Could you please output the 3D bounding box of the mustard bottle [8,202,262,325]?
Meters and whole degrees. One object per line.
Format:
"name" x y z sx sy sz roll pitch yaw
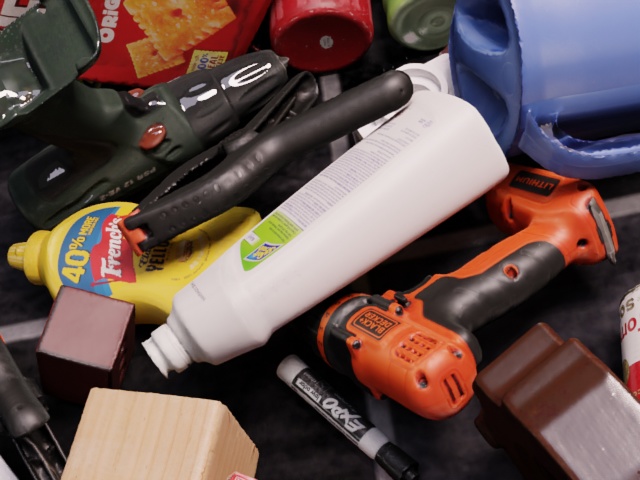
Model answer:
"mustard bottle" -0.138 0.018 0.770 0.192 0.058 0.096 4 60 18

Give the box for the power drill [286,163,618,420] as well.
"power drill" 0.081 0.025 0.687 0.187 0.057 0.185 -38 30 -16

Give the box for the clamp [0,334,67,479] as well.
"clamp" -0.199 0.107 0.698 0.039 0.120 0.172 -26 50 -25

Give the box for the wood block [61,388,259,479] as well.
"wood block" -0.109 0.202 0.626 0.090 0.091 0.206 3 59 17

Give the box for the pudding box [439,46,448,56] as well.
"pudding box" 0.160 -0.147 0.806 0.090 0.039 0.113 36 72 31

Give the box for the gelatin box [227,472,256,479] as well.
"gelatin box" -0.011 0.175 0.627 0.089 0.073 0.030 18 65 25

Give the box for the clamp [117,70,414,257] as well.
"clamp" -0.050 -0.061 0.747 0.210 0.036 0.165 -34 19 -9

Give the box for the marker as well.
"marker" 0.018 0.116 0.689 0.020 0.020 0.121 -44 58 -14

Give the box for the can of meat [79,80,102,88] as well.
"can of meat" -0.223 -0.154 0.886 0.057 0.084 0.102 3 59 16

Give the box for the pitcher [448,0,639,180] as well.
"pitcher" 0.217 -0.126 0.701 0.242 0.145 0.149 -9 97 -10

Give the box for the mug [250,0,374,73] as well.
"mug" -0.011 -0.183 0.852 0.117 0.093 0.081 -22 57 27

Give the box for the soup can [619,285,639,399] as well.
"soup can" 0.214 0.081 0.629 0.068 0.068 0.102 -3 57 13

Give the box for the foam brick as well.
"foam brick" -0.157 0.075 0.721 0.051 0.078 0.053 15 60 -2

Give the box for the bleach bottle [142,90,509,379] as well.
"bleach bottle" -0.005 0.001 0.686 0.250 0.068 0.103 -36 19 -7

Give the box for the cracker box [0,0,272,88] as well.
"cracker box" -0.141 -0.194 0.784 0.213 0.164 0.072 2 48 -33
